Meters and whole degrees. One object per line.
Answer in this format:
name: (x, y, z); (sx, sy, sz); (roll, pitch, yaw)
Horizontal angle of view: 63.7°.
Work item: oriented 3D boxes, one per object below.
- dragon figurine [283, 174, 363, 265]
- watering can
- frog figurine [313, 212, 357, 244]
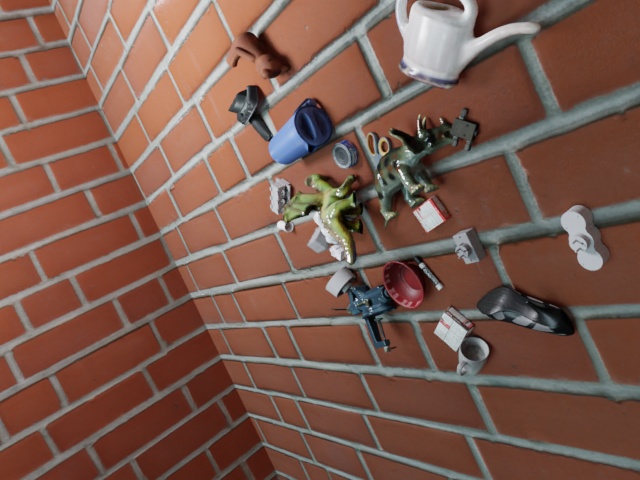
dragon figurine: (0.005, -0.079, 1.578); (0.242, 0.421, 0.119); (-5, 133, 13)
watering can: (0.291, -0.431, 1.121); (0.352, 0.105, 0.219); (40, 141, 32)
frog figurine: (0.037, -0.049, 1.712); (0.138, 0.125, 0.156); (32, 127, 8)
